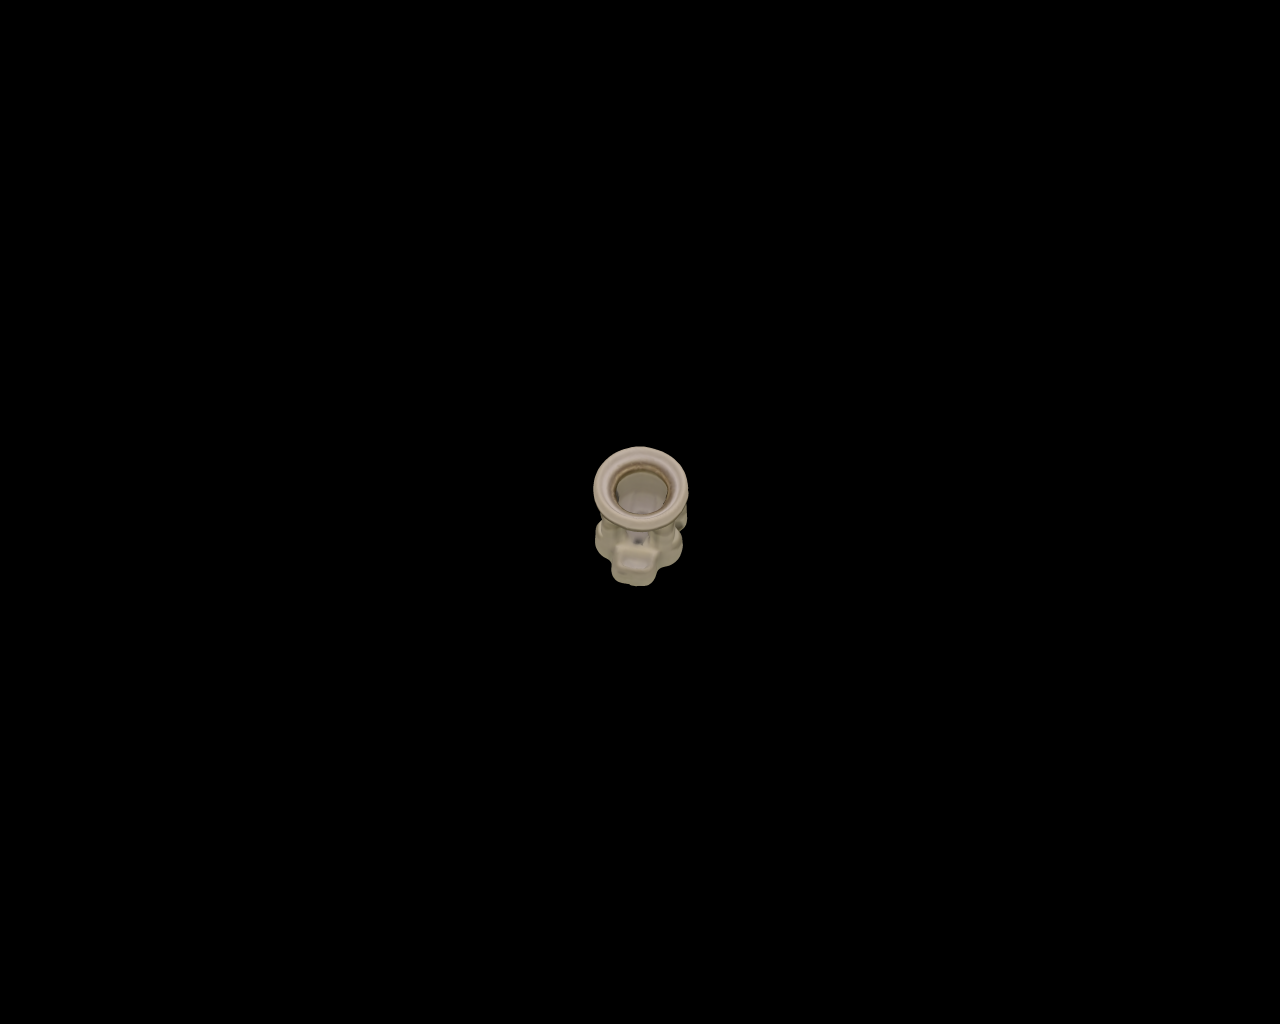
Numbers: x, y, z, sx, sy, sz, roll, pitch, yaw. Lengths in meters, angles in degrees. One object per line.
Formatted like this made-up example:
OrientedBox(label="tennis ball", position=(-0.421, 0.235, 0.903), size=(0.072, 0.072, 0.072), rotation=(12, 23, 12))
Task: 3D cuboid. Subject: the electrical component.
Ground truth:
OrientedBox(label="electrical component", position=(0.001, -0.003, 0.650), size=(0.058, 0.078, 0.056), rotation=(7, -32, 5))
